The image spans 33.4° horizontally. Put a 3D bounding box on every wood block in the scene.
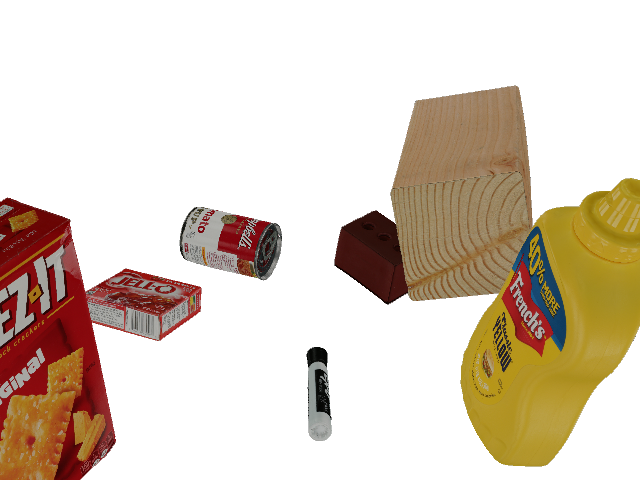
[{"bbox_3d":[0.114,-0.043,0.820,0.091,0.090,0.206,-6,23,12],"label":"wood block"}]

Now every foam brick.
[{"bbox_3d":[0.061,0.016,1.063,0.052,0.051,0.078,-27,49,-36],"label":"foam brick"}]

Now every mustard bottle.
[{"bbox_3d":[0.135,0.039,0.594,0.058,0.096,0.192,6,-43,-12],"label":"mustard bottle"}]

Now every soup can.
[{"bbox_3d":[-0.105,0.002,1.250,0.102,0.068,0.068,13,4,20],"label":"soup can"}]

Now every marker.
[{"bbox_3d":[-0.002,0.126,0.905,0.020,0.020,0.121,0,26,-1],"label":"marker"}]

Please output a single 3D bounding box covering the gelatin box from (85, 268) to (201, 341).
[{"bbox_3d":[-0.167,0.058,0.998,0.089,0.030,0.073,13,23,23],"label":"gelatin box"}]

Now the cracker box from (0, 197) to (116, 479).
[{"bbox_3d":[-0.229,0.104,0.741,0.072,0.214,0.164,16,37,26],"label":"cracker box"}]
